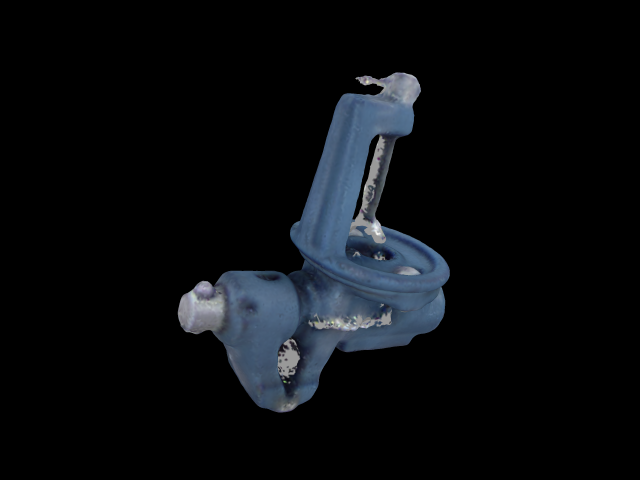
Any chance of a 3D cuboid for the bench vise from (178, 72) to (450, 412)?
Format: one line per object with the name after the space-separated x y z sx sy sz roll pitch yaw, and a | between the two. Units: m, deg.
0.012 0.005 0.393 0.121 0.220 0.208 22 35 36 | bench vise
